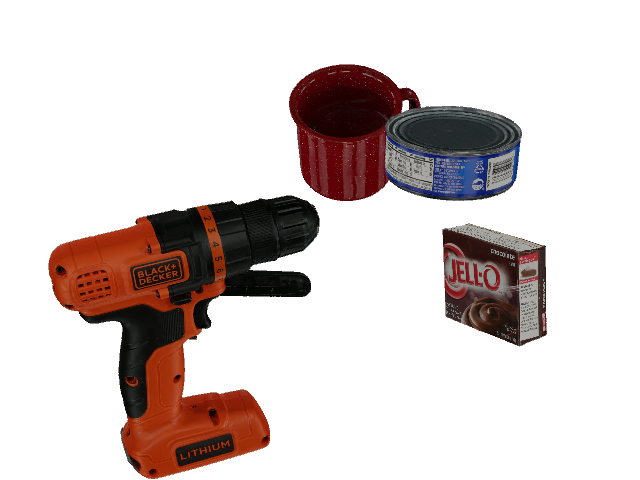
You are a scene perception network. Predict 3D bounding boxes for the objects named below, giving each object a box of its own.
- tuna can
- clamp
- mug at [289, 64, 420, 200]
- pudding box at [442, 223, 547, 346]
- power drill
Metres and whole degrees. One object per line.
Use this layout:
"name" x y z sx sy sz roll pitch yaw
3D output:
"tuna can" 0.084 -0.056 0.680 0.086 0.034 0.086 1 26 0
"clamp" -0.138 0.048 1.085 0.210 0.036 0.164 12 21 35
"mug" 0.032 -0.093 0.905 0.117 0.093 0.081 -25 -37 -17
"pudding box" 0.161 0.039 0.994 0.039 0.090 0.114 -14 18 -30
"power drill" -0.083 0.065 0.745 0.184 0.188 0.057 -13 26 -13
